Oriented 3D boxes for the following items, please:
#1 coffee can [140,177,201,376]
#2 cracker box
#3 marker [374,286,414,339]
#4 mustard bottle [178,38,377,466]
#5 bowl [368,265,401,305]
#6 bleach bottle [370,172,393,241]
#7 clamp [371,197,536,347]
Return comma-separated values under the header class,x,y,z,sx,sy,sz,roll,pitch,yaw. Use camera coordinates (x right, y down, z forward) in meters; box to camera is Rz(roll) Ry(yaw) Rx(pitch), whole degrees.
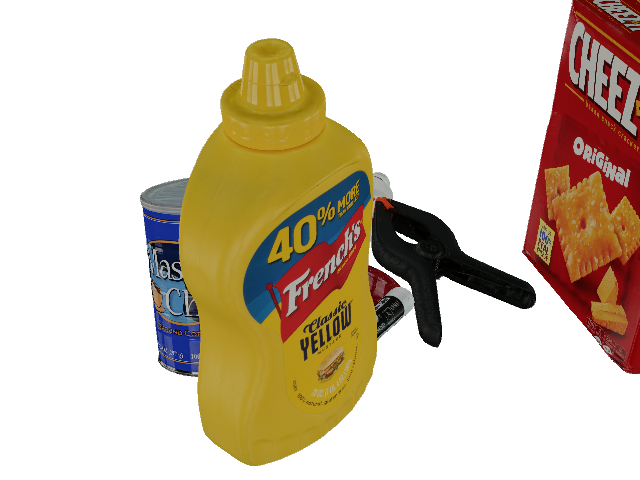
class,x,y,z,sx,sy,sz,roll,pitch,yaw
coffee can,-0.088,0.026,0.867,0.103,0.140,0.103,-3,16,1
cracker box,0.217,-0.040,0.739,0.072,0.214,0.164,-7,34,-16
marker,0.024,0.060,0.661,0.020,0.020,0.120,0,20,32
mustard bottle,-0.016,0.003,0.457,0.058,0.192,0.096,29,48,34
bowl,0.007,0.077,1.120,0.162,0.055,0.162,3,27,-2
bleach bottle,0.017,-0.018,1.332,0.103,0.068,0.250,13,36,23
clamp,0.109,0.020,0.955,0.120,0.039,0.171,-7,47,-27
